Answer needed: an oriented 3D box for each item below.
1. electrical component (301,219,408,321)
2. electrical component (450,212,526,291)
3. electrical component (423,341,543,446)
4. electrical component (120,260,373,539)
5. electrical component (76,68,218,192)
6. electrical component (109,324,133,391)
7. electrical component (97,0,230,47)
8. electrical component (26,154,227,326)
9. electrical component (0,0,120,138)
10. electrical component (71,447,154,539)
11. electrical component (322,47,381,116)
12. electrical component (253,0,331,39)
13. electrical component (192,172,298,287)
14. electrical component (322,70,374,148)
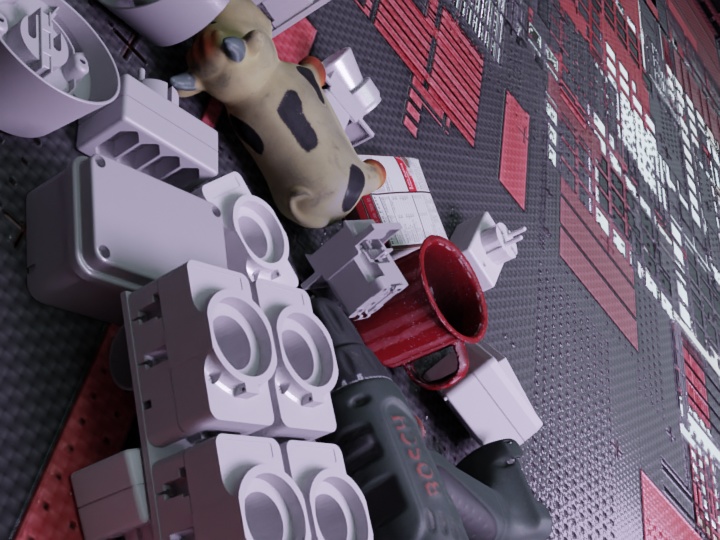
[{"bbox_3d":[0.000,0.000,0.823,0.042,0.081,0.063,-9,63,-57],"label":"electrical component"},{"bbox_3d":[0.127,-0.022,1.046,0.047,0.076,0.083,55,31,-15],"label":"electrical component"},{"bbox_3d":[0.110,0.112,0.911,0.096,0.061,0.062,53,-4,-19],"label":"electrical component"},{"bbox_3d":[-0.059,0.095,0.587,0.105,0.060,0.186,17,53,-52],"label":"electrical component"},{"bbox_3d":[-0.140,-0.101,0.719,0.083,0.047,0.075,31,44,-44],"label":"electrical component"},{"bbox_3d":[-0.107,0.057,0.655,0.081,0.043,0.043,19,52,-50],"label":"electrical component"},{"bbox_3d":[-0.135,-0.210,0.763,0.064,0.099,0.099,44,35,-41],"label":"electrical component"},{"bbox_3d":[-0.137,-0.013,0.647,0.113,0.057,0.078,24,49,-48],"label":"electrical component"},{"bbox_3d":[-0.195,-0.129,0.638,0.099,0.064,0.099,37,40,-39],"label":"electrical component"},{"bbox_3d":[-0.110,0.138,0.586,0.066,0.047,0.076,4,64,-56],"label":"electrical component"},{"bbox_3d":[-0.013,-0.165,0.967,0.055,0.045,0.045,54,32,-18],"label":"electrical component"},{"bbox_3d":[-0.030,-0.256,0.866,0.060,0.186,0.105,54,32,-17],"label":"electrical component"},{"bbox_3d":[-0.087,-0.015,0.728,0.089,0.056,0.050,61,30,-5],"label":"electrical component"},{"bbox_3d":[-0.031,-0.128,0.915,0.081,0.042,0.063,48,35,-24],"label":"electrical component"}]
